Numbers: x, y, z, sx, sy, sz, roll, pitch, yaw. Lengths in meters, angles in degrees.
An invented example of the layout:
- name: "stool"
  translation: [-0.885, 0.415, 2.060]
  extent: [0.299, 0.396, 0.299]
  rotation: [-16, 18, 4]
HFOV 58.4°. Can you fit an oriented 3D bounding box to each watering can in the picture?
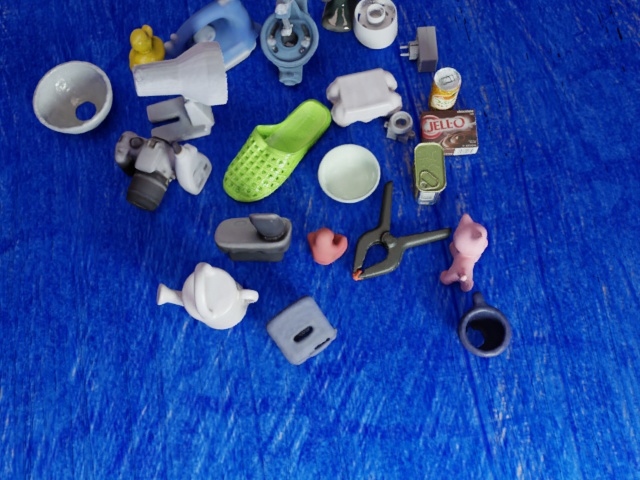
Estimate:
- name: "watering can"
  translation: [-0.204, 0.102, 1.034]
  extent: [0.173, 0.194, 0.101]
  rotation: [-22, 74, -3]

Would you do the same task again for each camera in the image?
- name: "camera"
  translation: [-0.356, -0.138, 1.160]
  extent: [0.143, 0.101, 0.137]
  rotation: [18, 76, 8]

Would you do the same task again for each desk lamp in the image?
- name: "desk lamp"
  translation: [-0.271, -0.291, 1.140]
  extent: [0.203, 0.213, 0.118]
  rotation: [-16, 74, -1]

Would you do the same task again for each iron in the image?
- name: "iron"
  translation: [-0.251, -0.430, 1.217]
  extent: [0.258, 0.141, 0.118]
  rotation: [-38, 75, -8]

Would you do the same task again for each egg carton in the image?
- name: "egg carton"
  translation: [0.091, -0.297, 1.197]
  extent: [0.150, 0.069, 0.107]
  rotation: [-13, 74, -1]

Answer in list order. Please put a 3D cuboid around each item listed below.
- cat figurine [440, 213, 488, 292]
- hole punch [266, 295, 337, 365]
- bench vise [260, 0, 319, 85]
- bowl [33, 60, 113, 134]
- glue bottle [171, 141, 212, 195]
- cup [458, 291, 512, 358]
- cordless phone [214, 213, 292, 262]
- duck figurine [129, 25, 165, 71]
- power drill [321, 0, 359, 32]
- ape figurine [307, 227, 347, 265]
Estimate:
- name: "cat figurine"
  translation: [0.275, 0.022, 1.070]
  extent: [0.067, 0.118, 0.128]
  rotation: [14, 75, 7]
- name: "hole punch"
  translation: [-0.032, 0.167, 1.059]
  extent: [0.109, 0.091, 0.101]
  rotation: [-36, 75, -7]
- name: "bench vise"
  translation: [-0.073, -0.457, 1.174]
  extent: [0.121, 0.220, 0.207]
  rotation: [-14, 74, 0]
- name: "bowl"
  translation: [-0.516, -0.293, 1.227]
  extent: [0.167, 0.075, 0.167]
  rotation: [-1, 74, 3]
- name: "glue bottle"
  translation: [-0.259, -0.152, 1.121]
  extent: [0.037, 0.173, 0.078]
  rotation: [23, 77, 10]
- name: "cup"
  translation: [0.288, 0.157, 1.042]
  extent: [0.091, 0.095, 0.118]
  rotation: [-8, 74, 1]
- name: "cordless phone"
  translation: [-0.131, -0.023, 1.070]
  extent: [0.147, 0.185, 0.094]
  rotation: [-4, 74, 2]
- name: "duck figurine"
  translation: [-0.387, -0.418, 1.250]
  extent: [0.077, 0.086, 0.104]
  rotation: [18, 76, 8]
- name: "power drill"
  translation: [0.039, -0.539, 1.197]
  extent: [0.075, 0.208, 0.230]
  rotation: [10, 75, 6]
- name: "ape figurine"
  translation: [0.010, 0.004, 1.103]
  extent: [0.077, 0.092, 0.076]
  rotation: [28, 77, 11]
